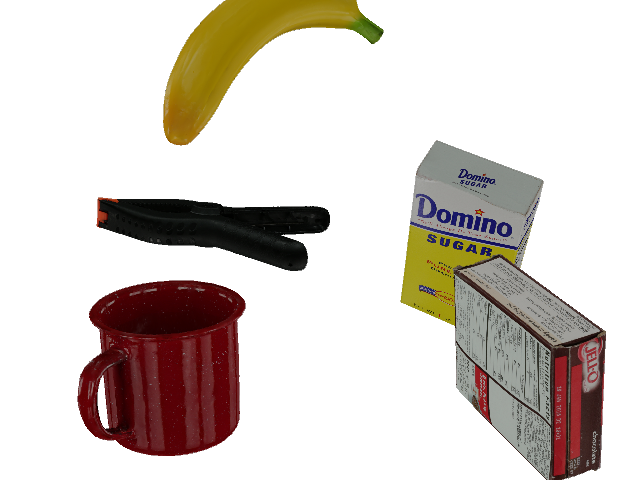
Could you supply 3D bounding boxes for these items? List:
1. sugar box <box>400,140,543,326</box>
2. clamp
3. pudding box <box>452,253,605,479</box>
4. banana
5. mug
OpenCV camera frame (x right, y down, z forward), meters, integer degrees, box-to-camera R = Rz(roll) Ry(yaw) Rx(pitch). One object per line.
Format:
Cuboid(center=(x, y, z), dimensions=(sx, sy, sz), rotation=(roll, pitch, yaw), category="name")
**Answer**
Cuboid(center=(0.119, 0.005, 0.876), dimensions=(0.093, 0.048, 0.176), rotation=(22, -33, 17), category="sugar box")
Cuboid(center=(-0.096, -0.011, 0.937), dimensions=(0.210, 0.036, 0.164), rotation=(5, 13, 0), category="clamp")
Cuboid(center=(0.119, 0.071, 0.619), dimensions=(0.039, 0.090, 0.114), rotation=(-14, 27, -20), category="pudding box")
Cuboid(center=(-0.036, -0.128, 0.673), dimensions=(0.197, 0.069, 0.037), rotation=(-34, -4, -36), category="banana")
Cuboid(center=(-0.098, 0.081, 0.642), dimensions=(0.093, 0.081, 0.117), rotation=(11, 22, 32), category="mug")
